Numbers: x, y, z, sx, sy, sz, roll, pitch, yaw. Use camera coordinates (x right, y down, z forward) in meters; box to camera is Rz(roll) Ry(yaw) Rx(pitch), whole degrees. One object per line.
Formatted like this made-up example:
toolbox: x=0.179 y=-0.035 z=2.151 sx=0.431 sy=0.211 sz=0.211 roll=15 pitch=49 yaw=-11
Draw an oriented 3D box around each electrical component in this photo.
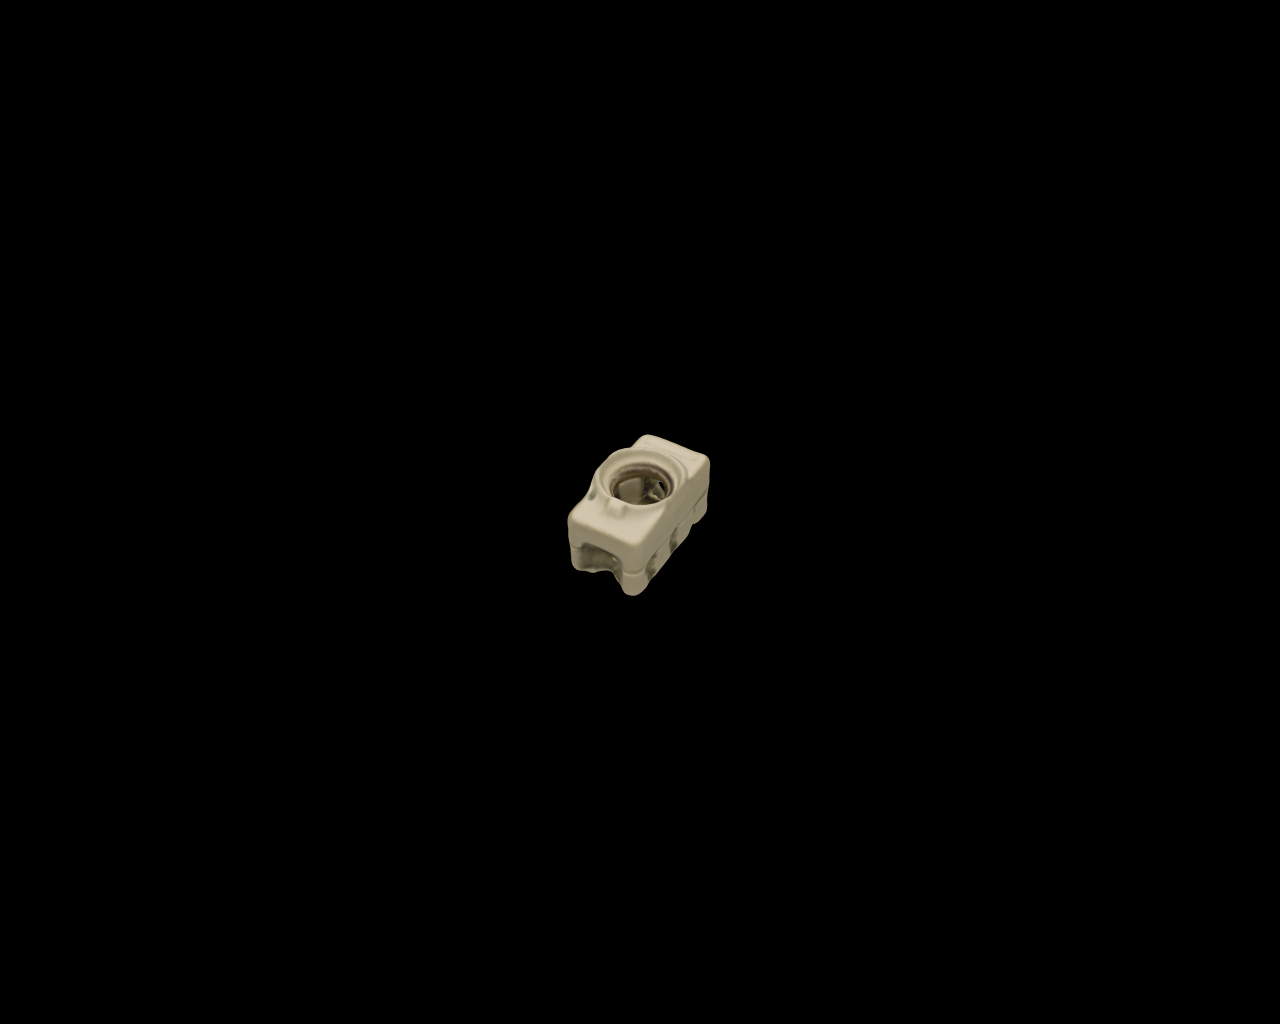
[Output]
electrical component: x=0.001 y=-0.003 z=0.650 sx=0.050 sy=0.055 sz=0.090 roll=24 pitch=50 yaw=22
